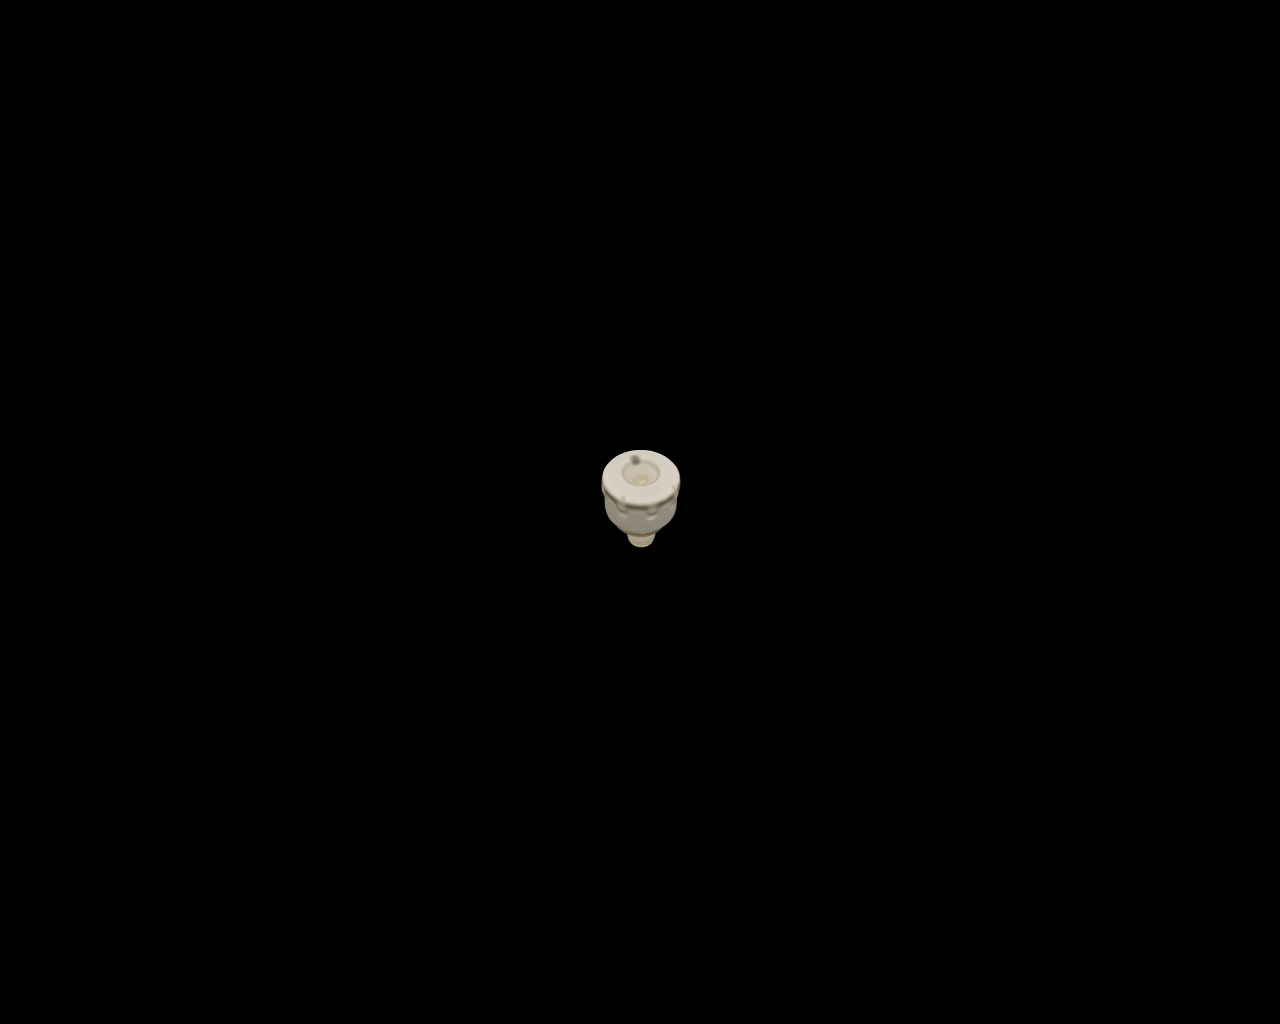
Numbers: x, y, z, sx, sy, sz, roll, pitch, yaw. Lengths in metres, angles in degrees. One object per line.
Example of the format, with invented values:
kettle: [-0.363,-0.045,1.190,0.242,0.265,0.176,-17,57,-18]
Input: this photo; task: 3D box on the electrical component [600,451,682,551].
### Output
electrical component: [0.001,-0.003,0.650,0.048,0.048,0.062,0,-43,0]
